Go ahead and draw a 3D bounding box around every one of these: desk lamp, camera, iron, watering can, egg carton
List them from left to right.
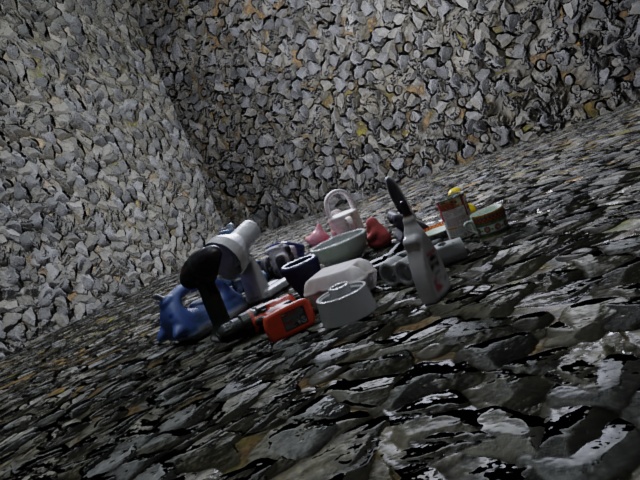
[{"bbox_3d":[-0.296,0.156,1.435,0.118,0.141,0.259,-15,9,43],"label":"iron"},{"bbox_3d":[-0.197,0.063,1.548,0.117,0.213,0.204,-17,9,36],"label":"desk lamp"},{"bbox_3d":[-0.144,0.071,1.803,0.136,0.101,0.143,-20,7,12],"label":"camera"},{"bbox_3d":[0.043,0.090,1.190,0.150,0.069,0.107,-18,8,28],"label":"egg carton"},{"bbox_3d":[0.071,-0.062,1.774,0.101,0.194,0.172,-26,8,-31],"label":"watering can"}]

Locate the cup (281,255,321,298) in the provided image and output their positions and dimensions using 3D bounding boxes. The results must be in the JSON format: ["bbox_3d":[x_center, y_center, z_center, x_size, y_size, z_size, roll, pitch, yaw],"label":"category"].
[{"bbox_3d":[-0.041,0.094,1.319,0.092,0.095,0.117,-27,9,-39],"label":"cup"}]

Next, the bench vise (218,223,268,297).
[{"bbox_3d":[-0.252,0.069,1.650,0.121,0.220,0.208,-19,8,23],"label":"bench vise"}]

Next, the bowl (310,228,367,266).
[{"bbox_3d":[0.061,0.031,1.576,0.167,0.075,0.167,-21,7,3],"label":"bowl"}]

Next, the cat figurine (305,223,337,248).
[{"bbox_3d":[0.016,0.006,1.735,0.067,0.118,0.127,-27,8,-36],"label":"cat figurine"}]

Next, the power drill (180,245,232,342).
[{"bbox_3d":[-0.235,0.117,1.267,0.076,0.208,0.229,-26,8,-32],"label":"power drill"}]

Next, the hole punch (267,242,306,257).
[{"bbox_3d":[-0.114,0.041,1.985,0.108,0.091,0.101,-16,9,37],"label":"hole punch"}]

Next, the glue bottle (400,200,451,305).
[{"bbox_3d":[0.165,0.016,0.950,0.037,0.173,0.078,-17,8,32],"label":"glue bottle"}]

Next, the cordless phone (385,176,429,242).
[{"bbox_3d":[0.224,-0.095,1.588,0.094,0.185,0.147,-22,7,-3],"label":"cordless phone"}]

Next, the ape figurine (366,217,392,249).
[{"bbox_3d":[0.158,-0.022,1.616,0.078,0.092,0.076,-26,8,-28],"label":"ape figurine"}]

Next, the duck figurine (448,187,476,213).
[{"bbox_3d":[0.381,-0.103,1.584,0.077,0.086,0.104,-23,7,-7],"label":"duck figurine"}]
